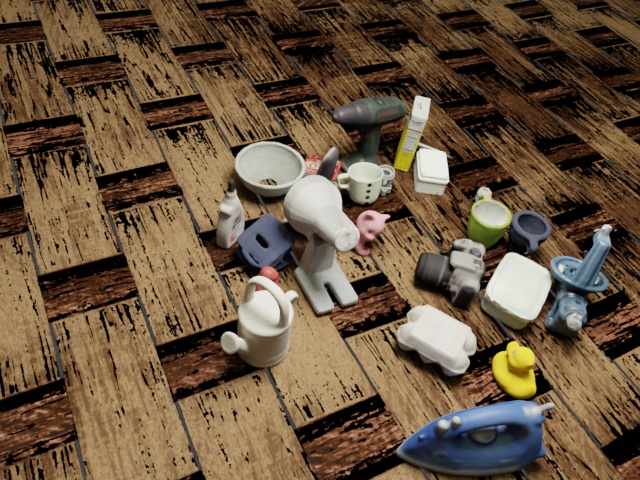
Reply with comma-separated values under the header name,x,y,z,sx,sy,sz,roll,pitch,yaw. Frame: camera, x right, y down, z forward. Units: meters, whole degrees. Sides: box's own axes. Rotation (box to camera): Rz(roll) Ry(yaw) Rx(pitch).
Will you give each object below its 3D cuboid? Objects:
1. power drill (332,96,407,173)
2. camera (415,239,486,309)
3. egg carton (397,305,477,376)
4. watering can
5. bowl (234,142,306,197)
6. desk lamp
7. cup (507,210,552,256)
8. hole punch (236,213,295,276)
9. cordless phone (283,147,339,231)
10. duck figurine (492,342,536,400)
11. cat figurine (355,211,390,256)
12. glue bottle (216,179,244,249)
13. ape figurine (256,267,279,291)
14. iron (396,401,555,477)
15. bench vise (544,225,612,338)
name,x,y,z,sx,sy,sz,roll,pitch,yaw
power drill,0.111,-0.262,1.417,0.230,0.208,0.075,-27,58,-30
camera,0.281,0.054,1.237,0.136,0.101,0.143,16,48,4
egg carton,0.229,0.196,1.122,0.150,0.069,0.107,27,50,14
watering can,-0.101,0.145,1.025,0.101,0.194,0.173,18,48,7
bowl,-0.120,-0.157,1.372,0.167,0.075,0.167,5,48,-5
desk lamp,0.011,0.004,1.157,0.118,0.213,0.202,-17,53,-23
cup,0.474,0.003,1.321,0.091,0.095,0.118,10,48,-1
hole punch,-0.115,0.014,1.209,0.101,0.091,0.108,-28,59,-30
cordless phone,-0.012,-0.111,1.275,0.094,0.185,0.148,23,49,11
duck figurine,0.382,0.245,1.095,0.078,0.086,0.104,-8,50,-16
cat figurine,0.087,-0.028,1.265,0.128,0.118,0.067,8,48,-3
glue bottle,-0.188,-0.062,1.208,0.037,0.173,0.078,21,48,10
ape figurine,-0.105,0.090,1.142,0.076,0.092,0.078,19,48,7
iron,0.265,0.322,0.967,0.258,0.141,0.118,-3,49,-13
bench vise,0.548,0.087,1.175,0.121,0.220,0.207,6,48,-4
